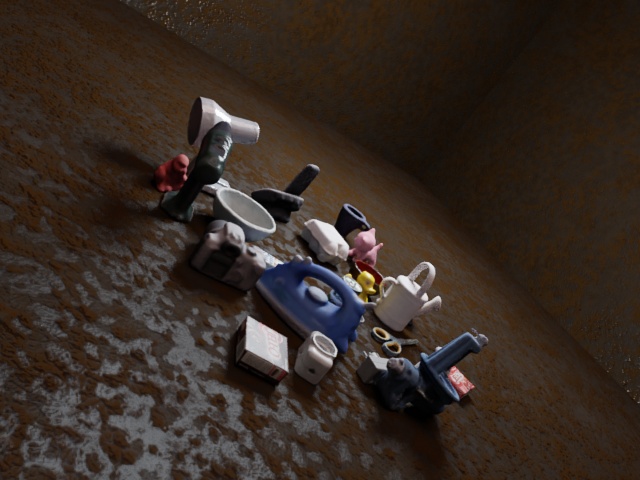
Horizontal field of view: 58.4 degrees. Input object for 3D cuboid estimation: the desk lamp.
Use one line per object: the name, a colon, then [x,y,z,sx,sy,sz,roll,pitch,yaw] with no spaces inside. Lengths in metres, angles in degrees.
desk lamp: [-0.265,-0.236,1.464,0.204,0.213,0.117,24,22,-36]

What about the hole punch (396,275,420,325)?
hole punch: [0.245,0.169,1.630,0.109,0.091,0.101,36,18,-4]

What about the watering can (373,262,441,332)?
watering can: [0.243,0.143,1.523,0.173,0.194,0.100,22,23,-39]

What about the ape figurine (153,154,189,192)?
ape figurine: [-0.339,-0.159,1.332,0.078,0.092,0.076,27,21,-30]

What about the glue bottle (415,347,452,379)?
glue bottle: [0.271,0.276,1.285,0.078,0.173,0.037,32,18,-15]

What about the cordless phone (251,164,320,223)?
cordless phone: [-0.093,-0.152,1.626,0.094,0.185,0.148,48,21,30]

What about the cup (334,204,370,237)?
cup: [0.100,-0.048,1.883,0.117,0.095,0.092,42,18,14]

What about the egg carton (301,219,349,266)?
egg carton: [0.015,0.006,1.632,0.108,0.069,0.150,17,27,-47]

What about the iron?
iron: [-0.012,0.113,1.201,0.258,0.141,0.119,40,18,7]

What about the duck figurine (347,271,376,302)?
duck figurine: [0.103,0.119,1.493,0.078,0.086,0.104,14,29,-51]

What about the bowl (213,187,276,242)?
bowl: [-0.192,-0.047,1.363,0.168,0.074,0.167,33,18,-12]

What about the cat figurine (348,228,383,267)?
cat figurine: [0.145,0.020,1.764,0.128,0.117,0.067,18,26,-46]

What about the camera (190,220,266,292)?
camera: [-0.185,0.014,1.183,0.144,0.100,0.136,28,20,-26]

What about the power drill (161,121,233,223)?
power drill: [-0.264,-0.151,1.266,0.076,0.208,0.229,30,19,-21]

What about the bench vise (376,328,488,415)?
bench vise: [0.237,0.268,1.164,0.208,0.219,0.121,14,29,-50]
